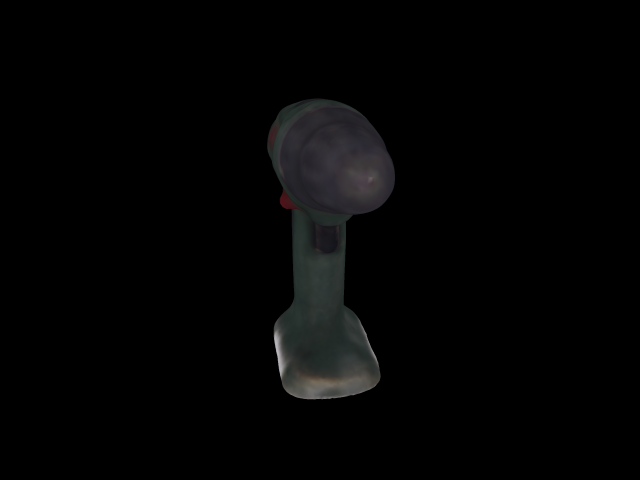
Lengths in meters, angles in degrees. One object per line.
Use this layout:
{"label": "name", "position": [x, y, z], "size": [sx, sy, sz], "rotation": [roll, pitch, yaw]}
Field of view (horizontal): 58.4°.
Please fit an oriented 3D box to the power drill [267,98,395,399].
{"label": "power drill", "position": [0.004, 0.001, 0.400], "size": [0.076, 0.208, 0.229], "rotation": [-5, 28, -10]}
